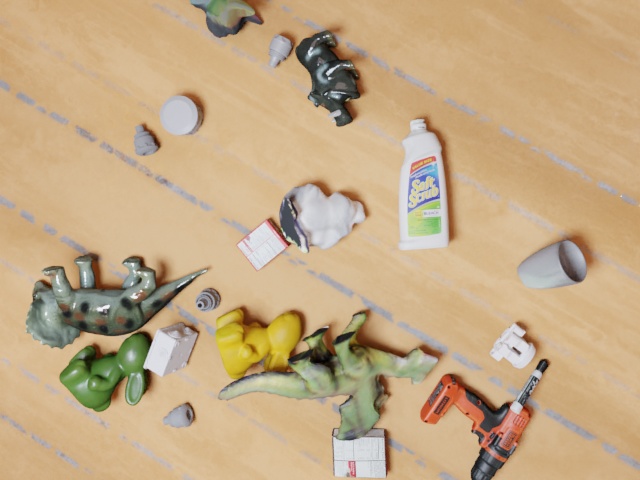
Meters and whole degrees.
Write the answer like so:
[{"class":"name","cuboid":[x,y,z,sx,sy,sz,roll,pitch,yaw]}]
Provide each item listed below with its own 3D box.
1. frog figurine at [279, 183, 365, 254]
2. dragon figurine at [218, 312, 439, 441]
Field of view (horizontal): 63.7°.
[{"class":"frog figurine","cuboid":[0.003,-0.052,1.036,0.161,0.138,0.121,-22,-8,-28]},{"class":"dragon figurine","cuboid":[0.035,0.295,1.008,0.411,0.241,0.123,-25,12,-3]}]
